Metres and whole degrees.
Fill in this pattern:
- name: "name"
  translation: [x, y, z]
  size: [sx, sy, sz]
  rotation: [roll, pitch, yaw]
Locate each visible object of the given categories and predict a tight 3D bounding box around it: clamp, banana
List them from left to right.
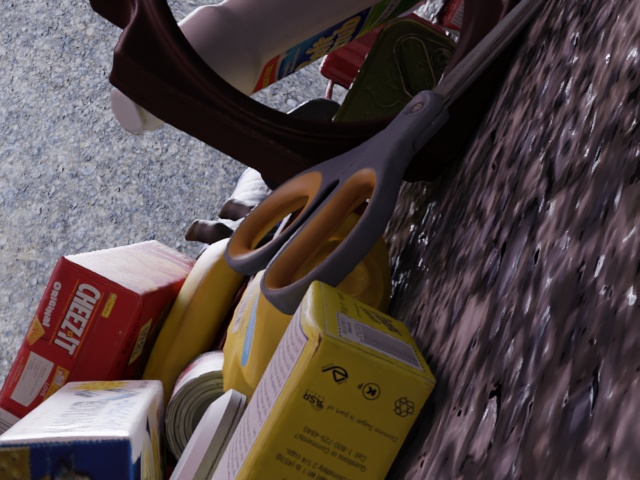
- name: "banana"
  translation: [-0.086, 0.057, 0.773]
  size: [0.197, 0.037, 0.070]
  rotation: [-66, -11, -48]
- name: "clamp"
  translation: [0.005, -0.076, 0.798]
  size: [0.120, 0.039, 0.171]
  rotation: [-59, -13, 4]

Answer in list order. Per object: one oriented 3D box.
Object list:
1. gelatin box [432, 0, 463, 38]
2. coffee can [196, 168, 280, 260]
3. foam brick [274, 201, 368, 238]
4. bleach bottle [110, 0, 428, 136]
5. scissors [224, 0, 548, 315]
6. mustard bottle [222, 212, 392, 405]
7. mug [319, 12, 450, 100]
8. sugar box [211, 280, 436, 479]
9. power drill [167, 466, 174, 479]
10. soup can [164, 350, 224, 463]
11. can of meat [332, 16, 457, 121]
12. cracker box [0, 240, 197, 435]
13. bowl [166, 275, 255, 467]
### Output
- name: "gelatin box"
  translation: [0.100, -0.158, 0.652]
  size: [0.073, 0.030, 0.089]
  rotation: [-61, 4, 12]
- name: "coffee can"
  translation: [-0.055, 0.001, 1.055]
  size: [0.103, 0.103, 0.140]
  rotation: [-59, 5, 41]
- name: "foam brick"
  translation: [-0.005, 0.001, 0.771]
  size: [0.051, 0.053, 0.078]
  rotation: [-65, 4, -38]
- name: "bleach bottle"
  translation: [-0.022, -0.130, 0.639]
  size: [0.250, 0.068, 0.103]
  rotation: [-37, 1, -31]
- name: "scissors"
  translation: [0.027, -0.046, 0.463]
  size: [0.096, 0.016, 0.201]
  rotation: [-3, 43, 51]
- name: "mustard bottle"
  translation: [-0.006, 0.034, 0.520]
  size: [0.096, 0.058, 0.192]
  rotation: [-64, 4, -15]
- name: "mug"
  translation: [0.046, -0.146, 0.891]
  size: [0.117, 0.081, 0.093]
  rotation: [-62, 4, 2]
- name: "sugar box"
  translation: [-0.023, 0.105, 0.360]
  size: [0.093, 0.048, 0.176]
  rotation: [-93, 28, -83]
- name: "power drill"
  translation: [-0.137, 0.210, 0.922]
  size: [0.188, 0.057, 0.184]
  rotation: [120, 169, -48]
- name: "soup can"
  translation: [-0.060, 0.107, 0.658]
  size: [0.068, 0.068, 0.102]
  rotation: [-62, 4, -2]
- name: "can of meat"
  translation: [0.047, -0.090, 0.707]
  size: [0.102, 0.057, 0.084]
  rotation: [-62, 2, 4]
- name: "cracker box"
  translation: [-0.158, 0.091, 0.798]
  size: [0.164, 0.072, 0.213]
  rotation: [-65, -7, 6]
- name: "bowl"
  translation: [-0.065, 0.109, 0.792]
  size: [0.162, 0.055, 0.162]
  rotation: [-61, 4, 7]
